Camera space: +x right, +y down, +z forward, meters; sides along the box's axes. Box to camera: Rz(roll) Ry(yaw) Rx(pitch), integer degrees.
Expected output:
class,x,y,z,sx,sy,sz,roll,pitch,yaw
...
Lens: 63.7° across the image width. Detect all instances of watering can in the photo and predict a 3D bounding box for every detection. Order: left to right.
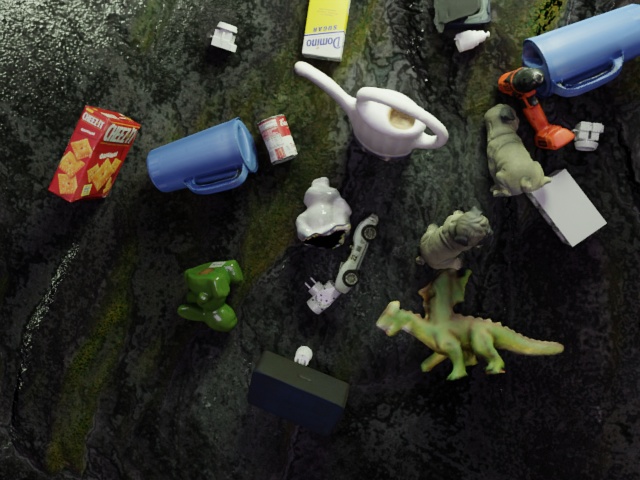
class,x,y,z,sx,sy,sz,roll,pitch,yaw
watering can,0.108,-0.274,1.121,0.348,0.222,0.105,25,79,6

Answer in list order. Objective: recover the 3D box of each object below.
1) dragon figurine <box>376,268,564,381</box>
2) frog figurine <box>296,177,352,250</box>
class,x,y,z,sx,sy,sz,roll,pitch,yaw
dragon figurine,0.334,0.182,1.190,0.410,0.121,0.244,-11,85,-1
frog figurine,0.004,-0.061,1.220,0.136,0.121,0.163,-27,55,16
